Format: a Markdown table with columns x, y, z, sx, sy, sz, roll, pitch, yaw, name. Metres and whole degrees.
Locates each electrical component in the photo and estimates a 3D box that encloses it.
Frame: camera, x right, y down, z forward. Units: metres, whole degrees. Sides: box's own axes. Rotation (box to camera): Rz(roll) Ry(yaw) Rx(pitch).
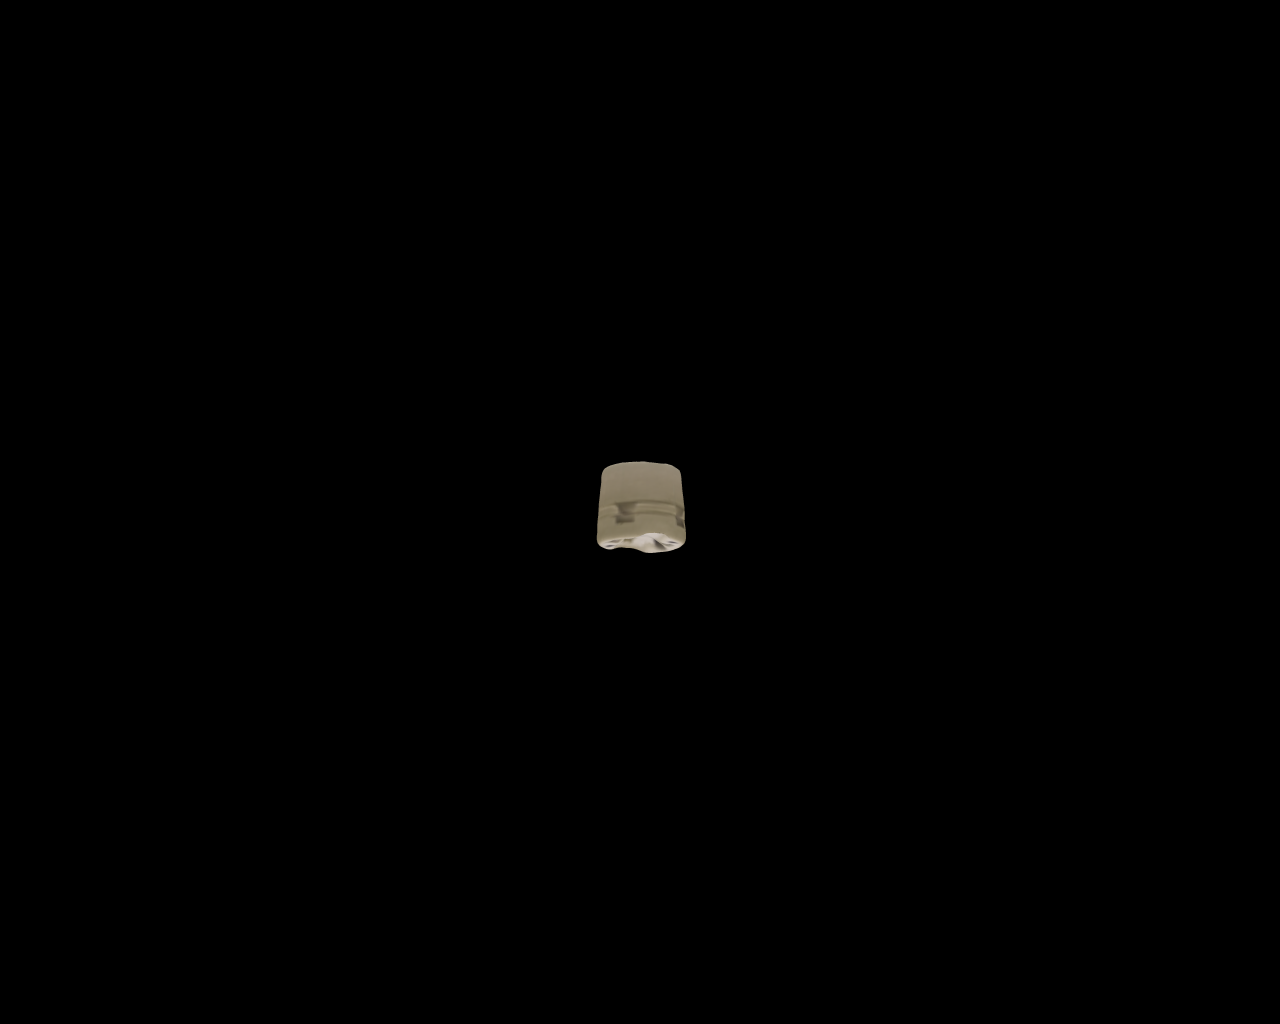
| x | y | z | sx | sy | sz | roll | pitch | yaw | name |
| --- | --- | --- | --- | --- | --- | --- | --- | --- | --- |
| 0.001 | -0.003 | 0.650 | 0.055 | 0.047 | 0.055 | 0 | -13 | 0 | electrical component |
